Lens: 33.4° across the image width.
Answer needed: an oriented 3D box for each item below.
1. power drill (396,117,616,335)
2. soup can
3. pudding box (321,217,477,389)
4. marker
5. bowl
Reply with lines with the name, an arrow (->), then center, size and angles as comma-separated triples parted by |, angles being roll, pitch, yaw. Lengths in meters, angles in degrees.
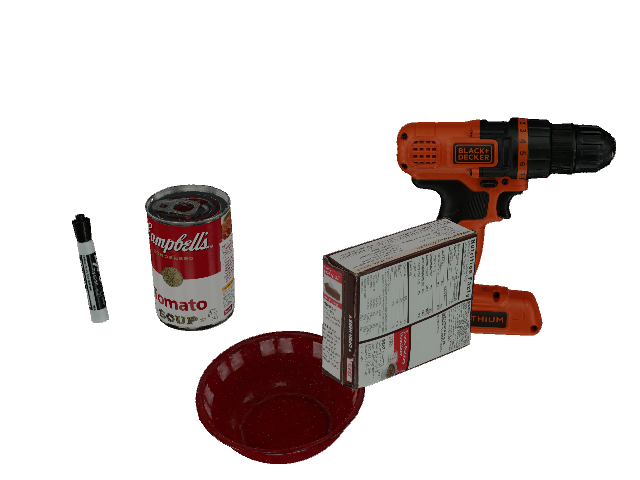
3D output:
power drill -> 0.158, -0.014, 0.928 | 0.184, 0.188, 0.057 | 2, 13, 10
soup can -> -0.105, 0.014, 0.873 | 0.068, 0.102, 0.068 | 0, 29, 0
pudding box -> 0.054, 0.042, 0.724 | 0.113, 0.090, 0.039 | -18, 29, -35
marker -> -0.246, 0.030, 1.139 | 0.020, 0.121, 0.020 | -6, 20, 2
bowl -> -0.035, 0.160, 1.020 | 0.162, 0.055, 0.162 | -4, 37, 3
